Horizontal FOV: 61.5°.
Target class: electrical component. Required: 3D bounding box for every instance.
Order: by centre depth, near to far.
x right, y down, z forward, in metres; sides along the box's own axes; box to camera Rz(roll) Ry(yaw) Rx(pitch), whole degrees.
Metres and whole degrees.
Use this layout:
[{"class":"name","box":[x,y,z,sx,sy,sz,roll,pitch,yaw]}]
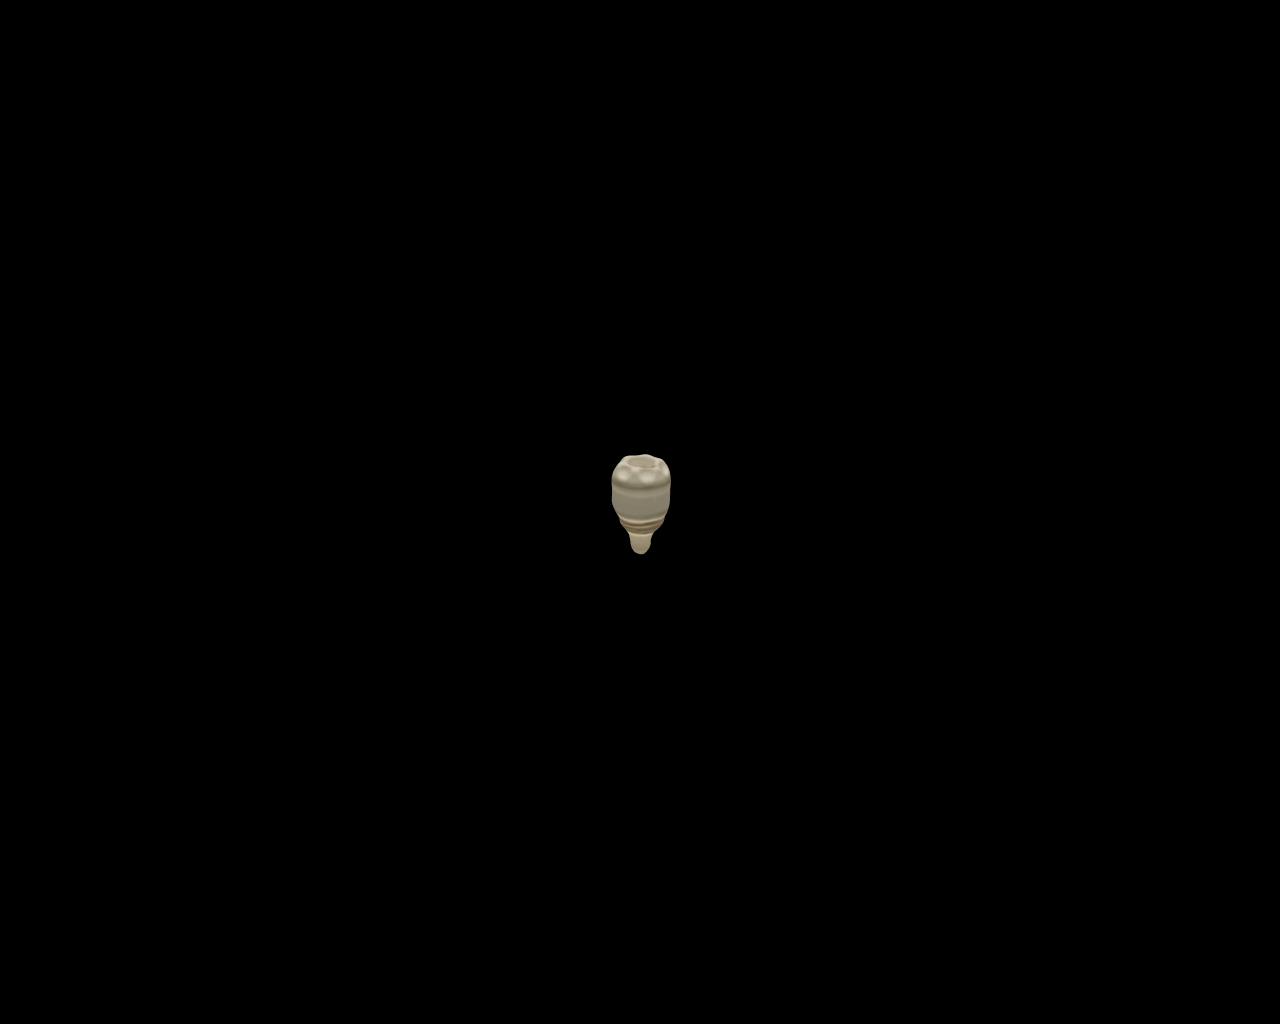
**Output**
[{"class":"electrical component","box":[0.001,-0.003,0.650,0.035,0.061,0.035,0,22,0]}]
